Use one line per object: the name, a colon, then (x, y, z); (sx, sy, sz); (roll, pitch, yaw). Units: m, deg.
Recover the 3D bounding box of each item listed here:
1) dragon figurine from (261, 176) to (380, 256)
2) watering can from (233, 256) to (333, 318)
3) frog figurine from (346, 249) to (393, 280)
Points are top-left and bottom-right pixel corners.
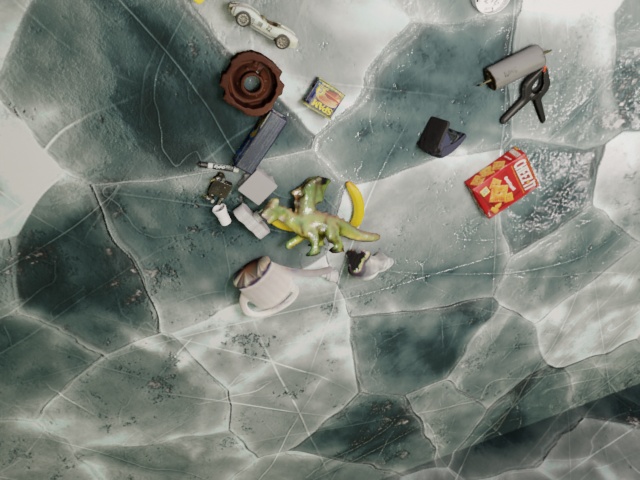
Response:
dragon figurine: (0.005, -0.084, 1.659); (0.412, 0.123, 0.240); (-9, 104, -23)
watering can: (-0.145, 0.137, 1.767); (0.346, 0.106, 0.221); (-35, 123, 9)
frog figurine: (0.182, 0.095, 1.831); (0.158, 0.125, 0.136); (23, 147, -36)
